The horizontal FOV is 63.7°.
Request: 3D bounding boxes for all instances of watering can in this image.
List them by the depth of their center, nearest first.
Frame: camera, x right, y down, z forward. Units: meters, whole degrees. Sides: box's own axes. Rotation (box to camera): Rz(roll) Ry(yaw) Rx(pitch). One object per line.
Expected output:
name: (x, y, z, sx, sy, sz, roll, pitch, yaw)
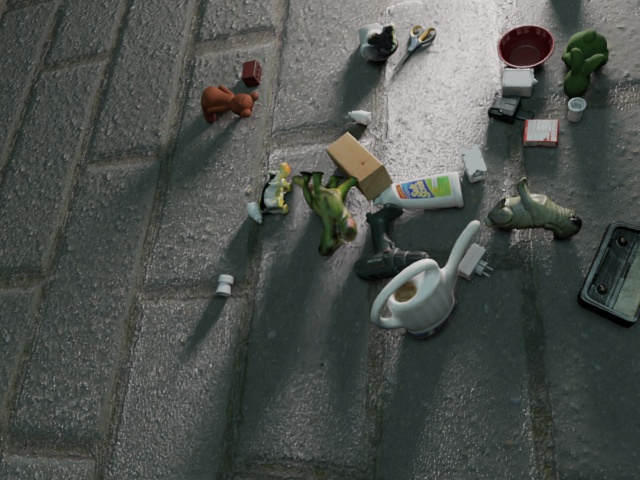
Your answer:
watering can: (0.281, 0.115, 1.271, 0.348, 0.220, 0.106, -38, 43, -1)

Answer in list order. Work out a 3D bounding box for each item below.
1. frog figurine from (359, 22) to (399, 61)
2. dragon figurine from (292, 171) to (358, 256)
frog figurine: (0.187, -0.668, 1.741, 0.137, 0.121, 0.161, -55, 25, 0)
dragon figurine: (0.005, -0.075, 1.481, 0.411, 0.122, 0.242, -170, 83, -66)
